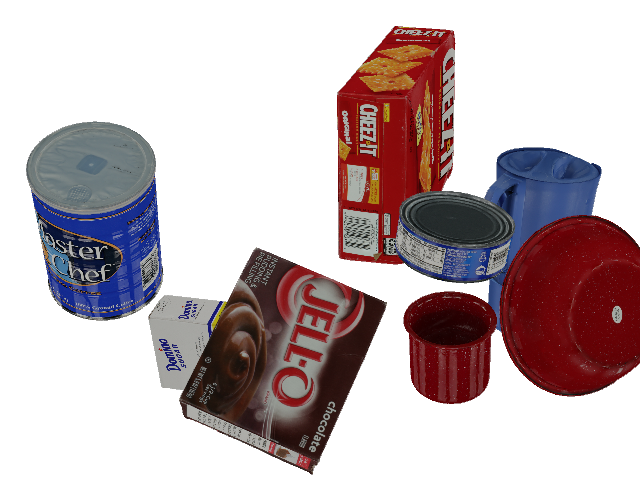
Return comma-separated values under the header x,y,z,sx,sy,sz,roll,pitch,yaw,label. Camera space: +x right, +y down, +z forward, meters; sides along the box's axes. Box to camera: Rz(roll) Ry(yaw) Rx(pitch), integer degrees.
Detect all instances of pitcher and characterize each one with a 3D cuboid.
x,y,z,sx,sy,sz,roll,pitch,yaw,label
0.279,0.008,1.413,0.149,0.243,0.145,5,24,5,pitcher

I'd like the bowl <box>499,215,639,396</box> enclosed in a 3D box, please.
x,y,z,sx,sy,sz,roll,pitch,yaw,label
0.237,0.060,0.917,0.161,0.162,0.055,0,4,-21,bowl

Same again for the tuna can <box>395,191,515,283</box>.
x,y,z,sx,sy,sz,roll,pitch,yaw,label
0.099,-0.003,0.790,0.086,0.034,0.086,5,28,-3,tuna can

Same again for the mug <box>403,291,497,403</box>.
x,y,z,sx,sy,sz,roll,pitch,yaw,label
0.138,0.105,1.094,0.093,0.081,0.117,17,39,29,mug

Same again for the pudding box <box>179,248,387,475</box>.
x,y,z,sx,sy,sz,roll,pitch,yaw,label
-0.022,0.072,0.649,0.090,0.113,0.039,22,-24,6,pudding box

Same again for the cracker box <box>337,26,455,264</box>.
x,y,z,sx,sy,sz,roll,pitch,yaw,label
0.077,-0.097,1.020,0.072,0.164,0.213,7,28,17,cracker box

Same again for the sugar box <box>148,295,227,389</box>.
x,y,z,sx,sy,sz,roll,pitch,yaw,label
-0.072,0.107,1.032,0.176,0.093,0.048,8,35,16,sugar box

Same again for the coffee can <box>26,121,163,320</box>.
x,y,z,sx,sy,sz,roll,pitch,yaw,label
-0.188,-0.015,0.906,0.102,0.103,0.140,0,-42,-5,coffee can
